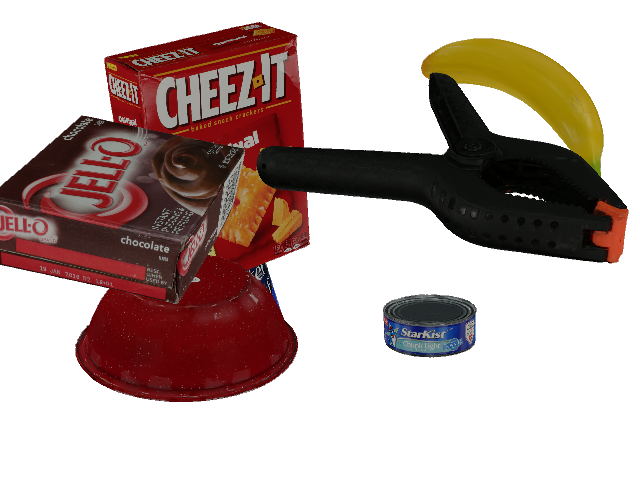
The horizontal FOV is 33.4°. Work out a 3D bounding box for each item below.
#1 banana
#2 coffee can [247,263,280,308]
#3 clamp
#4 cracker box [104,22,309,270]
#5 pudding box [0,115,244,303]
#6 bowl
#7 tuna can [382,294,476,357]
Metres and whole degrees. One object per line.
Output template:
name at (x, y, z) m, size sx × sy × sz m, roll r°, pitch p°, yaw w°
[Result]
banana at (0.149, -0.114, 0.814) m, size 0.037 × 0.070 × 0.198 m, roll 2°, pitch 32°, yaw -43°
coffee can at (-0.104, 0.049, 1.157) m, size 0.103 × 0.140 × 0.103 m, roll -13°, pitch 27°, yaw 6°
clamp at (0.076, -0.036, 0.612) m, size 0.164 × 0.036 × 0.210 m, roll -24°, pitch 38°, yaw -28°
cracker box at (-0.095, -0.073, 0.967) m, size 0.163 × 0.214 × 0.072 m, roll -21°, pitch 31°, yaw -32°
pudding box at (-0.093, -0.018, 0.508) m, size 0.090 × 0.039 × 0.113 m, roll 13°, pitch 25°, yaw 5°
bowl at (-0.096, 0.052, 0.771) m, size 0.162 × 0.055 × 0.162 m, roll 2°, pitch 23°, yaw -1°
tuna can at (0.101, 0.078, 0.985) m, size 0.086 × 0.034 × 0.086 m, roll -2°, pitch 14°, yaw 0°
